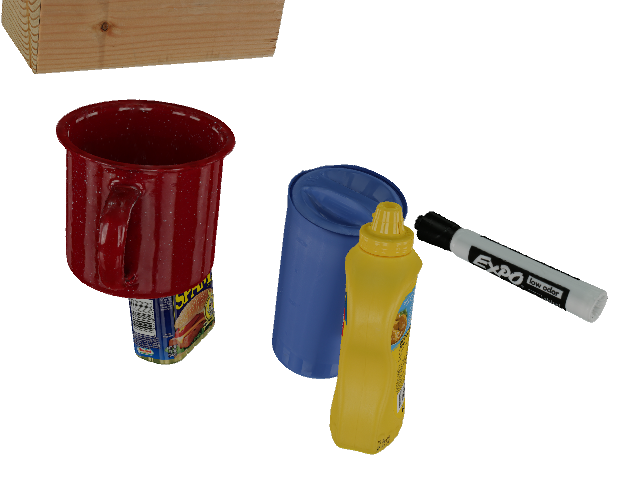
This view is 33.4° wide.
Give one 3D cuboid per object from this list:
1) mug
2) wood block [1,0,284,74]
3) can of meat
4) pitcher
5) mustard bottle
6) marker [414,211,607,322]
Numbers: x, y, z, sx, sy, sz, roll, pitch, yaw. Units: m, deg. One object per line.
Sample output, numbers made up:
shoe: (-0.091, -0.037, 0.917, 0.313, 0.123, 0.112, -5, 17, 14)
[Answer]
mug: (-0.096, -0.016, 0.566, 0.093, 0.081, 0.117, 7, 27, -1)
wood block: (-0.139, -0.199, 0.855, 0.205, 0.091, 0.090, -10, 42, -30)
can of meat: (-0.143, 0.060, 1.037, 0.057, 0.084, 0.102, 9, 27, 21)
pitcher: (0.017, 0.048, 1.226, 0.145, 0.243, 0.149, 14, 38, 4)
mustard bottle: (0.044, 0.061, 0.823, 0.058, 0.192, 0.096, 11, 25, 13)
marker: (0.104, 0.012, 0.603, 0.121, 0.020, 0.020, 28, 16, 33)
